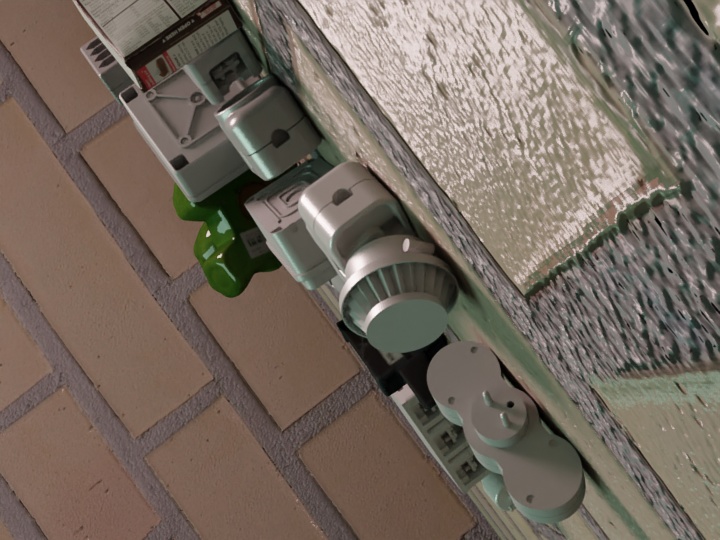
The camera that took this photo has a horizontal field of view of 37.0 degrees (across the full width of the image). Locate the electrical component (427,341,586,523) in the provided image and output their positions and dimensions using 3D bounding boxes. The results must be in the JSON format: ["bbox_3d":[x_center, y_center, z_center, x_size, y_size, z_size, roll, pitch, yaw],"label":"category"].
[{"bbox_3d":[0.095,0.102,0.724,0.138,0.052,0.073,51,175,30],"label":"electrical component"}]

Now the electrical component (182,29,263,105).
[{"bbox_3d":[-0.125,-0.183,0.842,0.089,0.050,0.055,50,175,37],"label":"electrical component"}]

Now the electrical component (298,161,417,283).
[{"bbox_3d":[0.002,-0.023,0.723,0.059,0.054,0.095,50,174,42],"label":"electrical component"}]

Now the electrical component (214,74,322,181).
[{"bbox_3d":[-0.073,-0.111,0.830,0.059,0.054,0.095,55,175,-17],"label":"electrical component"}]

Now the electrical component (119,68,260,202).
[{"bbox_3d":[-0.132,-0.132,0.924,0.108,0.109,0.056,51,172,27],"label":"electrical component"}]

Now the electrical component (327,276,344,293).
[{"bbox_3d":[0.000,0.000,0.925,0.055,0.055,0.047,57,171,-35],"label":"electrical component"}]

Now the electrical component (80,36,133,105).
[{"bbox_3d":[-0.223,-0.187,1.045,0.083,0.047,0.075,48,173,50],"label":"electrical component"}]

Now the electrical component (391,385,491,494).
[{"bbox_3d":[0.084,0.150,1.137,0.150,0.062,0.089,56,175,-32],"label":"electrical component"}]

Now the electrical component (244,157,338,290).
[{"bbox_3d":[-0.038,-0.039,0.864,0.057,0.078,0.113,59,174,-24],"label":"electrical component"}]

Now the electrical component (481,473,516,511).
[{"bbox_3d":[0.153,0.231,1.183,0.040,0.040,0.078,56,175,-31],"label":"electrical component"}]
